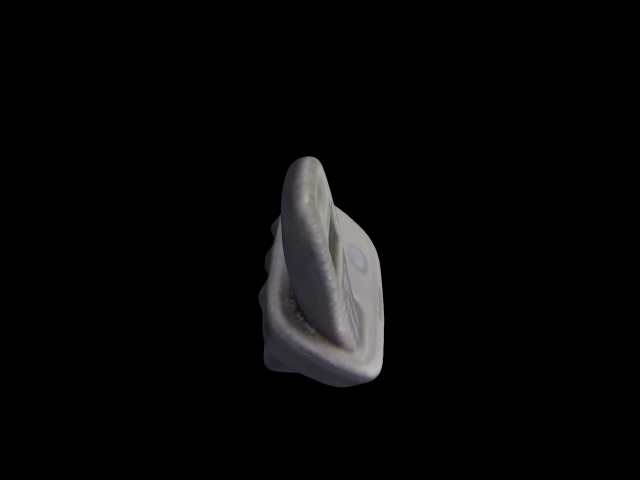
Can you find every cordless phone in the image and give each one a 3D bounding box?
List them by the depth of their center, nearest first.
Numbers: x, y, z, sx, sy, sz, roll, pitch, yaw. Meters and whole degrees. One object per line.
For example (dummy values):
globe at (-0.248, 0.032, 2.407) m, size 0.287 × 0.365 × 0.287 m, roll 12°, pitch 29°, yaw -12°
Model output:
cordless phone at (0.004, 0.001, 0.400) m, size 0.094 × 0.185 × 0.147 m, roll 0°, pitch 46°, yaw 0°
